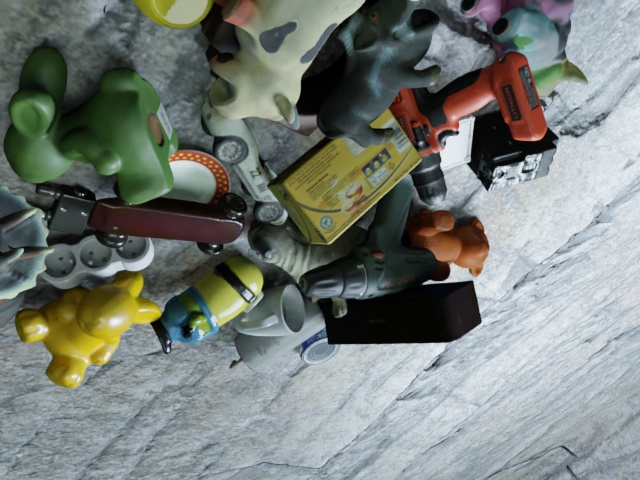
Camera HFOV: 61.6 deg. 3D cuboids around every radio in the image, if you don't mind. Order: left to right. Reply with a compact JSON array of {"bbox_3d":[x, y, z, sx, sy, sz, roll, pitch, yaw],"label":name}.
[{"bbox_3d":[0.129,0.115,0.851,0.230,0.073,0.131,-8,-179,39],"label":"radio"}]

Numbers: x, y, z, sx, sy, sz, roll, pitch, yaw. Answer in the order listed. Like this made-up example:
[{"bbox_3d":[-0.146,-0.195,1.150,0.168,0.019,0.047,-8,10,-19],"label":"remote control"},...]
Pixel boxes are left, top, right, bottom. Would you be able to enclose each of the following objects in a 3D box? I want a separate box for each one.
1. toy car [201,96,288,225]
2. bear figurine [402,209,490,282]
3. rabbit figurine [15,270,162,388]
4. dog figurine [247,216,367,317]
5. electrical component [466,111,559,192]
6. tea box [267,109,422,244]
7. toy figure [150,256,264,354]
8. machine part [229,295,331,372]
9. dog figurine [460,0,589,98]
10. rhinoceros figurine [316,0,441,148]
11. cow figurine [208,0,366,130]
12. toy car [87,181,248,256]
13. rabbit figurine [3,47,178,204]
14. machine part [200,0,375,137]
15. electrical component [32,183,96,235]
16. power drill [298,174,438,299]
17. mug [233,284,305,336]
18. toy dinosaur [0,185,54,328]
[{"bbox_3d":[-0.091,-0.096,0.683,0.056,0.074,0.201,-29,138,0],"label":"toy car"},{"bbox_3d":[0.234,0.013,0.926,0.196,0.132,0.120,6,90,-24],"label":"bear figurine"},{"bbox_3d":[-0.291,0.108,0.713,0.162,0.122,0.173,-26,177,-44],"label":"rabbit figurine"},{"bbox_3d":[-0.001,-0.001,0.822,0.172,0.121,0.190,-53,124,-22],"label":"dog figurine"},{"bbox_3d":[0.285,-0.141,0.812,0.134,0.115,0.058,-17,141,-13],"label":"electrical component"},{"bbox_3d":[0.031,-0.083,0.670,0.169,0.068,0.098,-40,105,-15],"label":"tea box"},{"bbox_3d":[-0.165,0.094,0.804,0.180,0.082,0.089,-29,146,-20],"label":"toy figure"},{"bbox_3d":[-0.062,0.156,0.945,0.243,0.079,0.079,-34,138,7],"label":"machine part"},{"bbox_3d":[0.292,-0.279,0.691,0.219,0.109,0.191,15,120,-43],"label":"dog figurine"},{"bbox_3d":[0.060,-0.188,0.556,0.112,0.073,0.190,13,126,-24],"label":"rhinoceros figurine"},{"bbox_3d":[-0.032,-0.190,0.494,0.195,0.086,0.127,-44,130,15],"label":"cow figurine"},{"bbox_3d":[-0.187,-0.029,0.681,0.202,0.053,0.089,6,135,-38],"label":"toy car"},{"bbox_3d":[-0.254,-0.106,0.559,0.170,0.121,0.158,-12,143,3],"label":"rabbit figurine"},{"bbox_3d":[-0.013,-0.232,0.585,0.201,0.087,0.201,22,119,-42],"label":"machine part"},{"bbox_3d":[-0.306,-0.038,0.664,0.094,0.021,0.063,16,122,-38],"label":"electrical component"},{"bbox_3d":[0.077,-0.018,0.768,0.232,0.086,0.207,5,85,-33],"label":"power drill"},{"bbox_3d":[-0.093,0.124,0.871,0.107,0.109,0.080,-12,102,26],"label":"mug"},{"bbox_3d":[-0.411,0.062,0.627,0.192,0.131,0.404,-24,168,-33],"label":"toy dinosaur"}]
